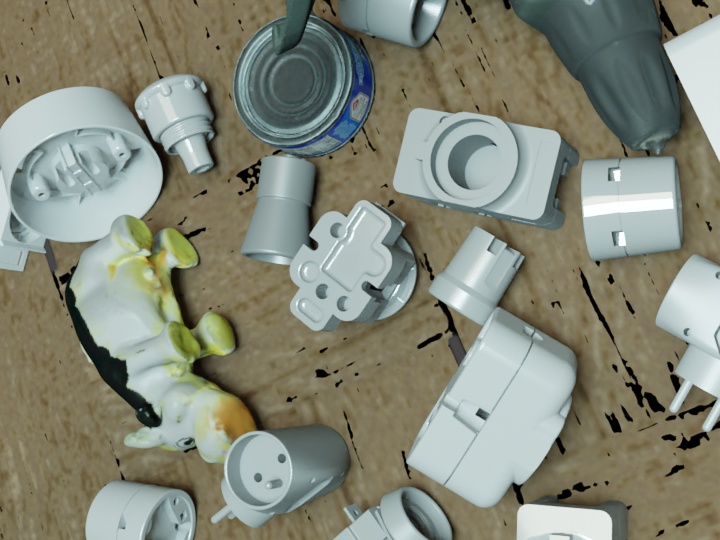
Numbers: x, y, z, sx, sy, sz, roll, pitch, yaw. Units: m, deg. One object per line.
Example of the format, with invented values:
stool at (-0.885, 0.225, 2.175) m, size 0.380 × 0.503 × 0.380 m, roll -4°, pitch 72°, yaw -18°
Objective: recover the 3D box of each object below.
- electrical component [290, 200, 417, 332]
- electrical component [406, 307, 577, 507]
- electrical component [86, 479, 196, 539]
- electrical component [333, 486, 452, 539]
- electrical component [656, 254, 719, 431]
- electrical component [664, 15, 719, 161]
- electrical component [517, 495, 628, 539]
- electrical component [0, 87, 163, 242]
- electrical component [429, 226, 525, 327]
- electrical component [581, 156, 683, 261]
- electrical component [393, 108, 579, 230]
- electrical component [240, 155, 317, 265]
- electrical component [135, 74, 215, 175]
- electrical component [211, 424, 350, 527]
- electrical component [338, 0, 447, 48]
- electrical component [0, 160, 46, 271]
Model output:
electrical component at (0.000, 0.000, 0.634) m, size 0.058 × 0.057 × 0.078 m, roll 38°, pitch 100°, yaw 22°
electrical component at (0.075, 0.077, 0.585) m, size 0.059 × 0.053 × 0.095 m, roll 31°, pitch 107°, yaw 4°
electrical component at (-0.140, 0.162, 0.681) m, size 0.047 × 0.055 × 0.055 m, roll 7°, pitch 87°, yaw 28°
electrical component at (0.019, 0.157, 0.617) m, size 0.055 × 0.048 × 0.066 m, roll -46°, pitch 69°, yaw 21°
electrical component at (0.189, 0.044, 0.554) m, size 0.077 × 0.043 × 0.079 m, roll 30°, pitch 97°, yaw 23°
electrical component at (0.207, -0.073, 0.539) m, size 0.057 × 0.078 × 0.113 m, roll -27°, pitch 75°, yaw 22°
electrical component at (0.111, 0.169, 0.569) m, size 0.050 × 0.056 × 0.089 m, roll 0°, pitch 85°, yaw 24°
electrical component at (-0.184, -0.070, 0.702) m, size 0.099 × 0.099 × 0.064 m, roll -34°, pitch 67°, yaw 17°
electrical component at (0.068, 0.003, 0.614) m, size 0.040 × 0.040 × 0.046 m, roll 33°, pitch 93°, yaw 23°
electrical component at (0.146, -0.034, 0.575) m, size 0.047 × 0.055 × 0.055 m, roll -4°, pitch 83°, yaw 20°
electrical component at (0.070, -0.058, 0.609) m, size 0.089 × 0.056 × 0.050 m, roll 14°, pitch 90°, yaw 24°
electrical component at (-0.048, -0.038, 0.668) m, size 0.044 × 0.044 × 0.065 m, roll 4°, pitch 82°, yaw 24°
electrical component at (-0.115, -0.093, 0.702) m, size 0.048 × 0.048 × 0.062 m, roll -27°, pitch 82°, yaw 19°
electrical component at (-0.055, 0.125, 0.634) m, size 0.079 × 0.077 × 0.043 m, roll -40°, pitch 71°, yaw 16°
electrical component at (0.021, -0.164, 0.643) m, size 0.047 × 0.055 × 0.055 m, roll 25°, pitch 95°, yaw 20°
electrical component at (-0.252, -0.044, 0.757) m, size 0.064 × 0.042 × 0.081 m, roll 17°, pitch 91°, yaw 26°
